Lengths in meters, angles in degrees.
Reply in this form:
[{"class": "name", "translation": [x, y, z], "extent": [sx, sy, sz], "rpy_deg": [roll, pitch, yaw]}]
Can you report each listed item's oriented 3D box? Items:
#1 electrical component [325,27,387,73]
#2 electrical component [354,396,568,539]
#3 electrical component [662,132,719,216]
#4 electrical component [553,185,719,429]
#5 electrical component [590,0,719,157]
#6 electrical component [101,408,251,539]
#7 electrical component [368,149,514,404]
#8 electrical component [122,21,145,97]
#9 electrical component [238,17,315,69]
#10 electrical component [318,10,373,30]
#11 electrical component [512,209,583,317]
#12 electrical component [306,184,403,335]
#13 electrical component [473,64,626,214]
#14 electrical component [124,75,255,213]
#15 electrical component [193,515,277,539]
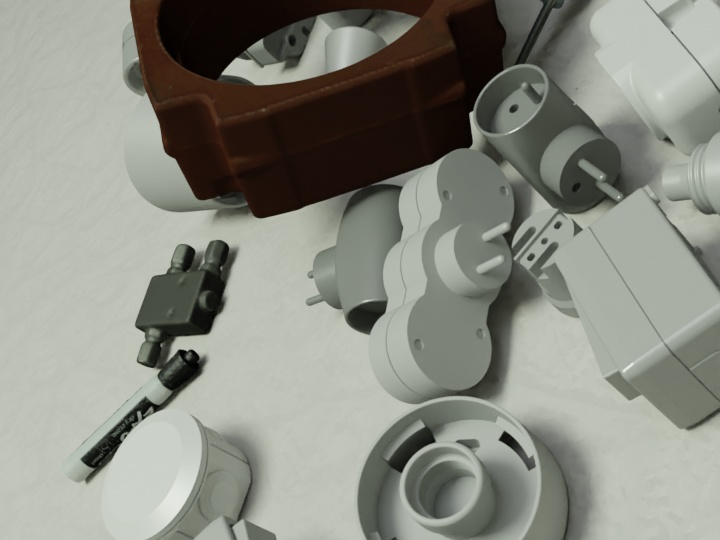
[{"class": "electrical component", "translation": [-0.007, -0.125, 0.725], "extent": [0.044, 0.044, 0.065], "rpy_deg": [-10, 60, 38]}, {"class": "electrical component", "translation": [0.047, 0.111, 0.504], "extent": [0.099, 0.064, 0.099], "rpy_deg": [-13, 54, 19]}, {"class": "electrical component", "translation": [0.171, -0.043, 0.498], "extent": [0.062, 0.048, 0.048], "rpy_deg": [-5, 59, 49]}, {"class": "electrical component", "translation": [0.130, 0.014, 0.480], "extent": [0.061, 0.062, 0.096], "rpy_deg": [-38, 42, 16]}, {"class": "electrical component", "translation": [0.160, -0.106, 0.545], "extent": [0.059, 0.054, 0.095], "rpy_deg": [-37, 43, 17]}, {"class": "electrical component", "translation": [-0.108, 0.126, 0.628], "extent": [0.080, 0.051, 0.080], "rpy_deg": [-24, 48, 29]}, {"class": "electrical component", "translation": [0.053, -0.003, 0.555], "extent": [0.074, 0.052, 0.138], "rpy_deg": [-30, 41, 53]}, {"class": "electrical component", "translation": [-0.174, -0.178, 0.909], "extent": [0.055, 0.055, 0.047], "rpy_deg": [-26, 50, 27]}, {"class": "electrical component", "translation": [-0.076, -0.192, 0.825], "extent": [0.057, 0.058, 0.078], "rpy_deg": [-1, 62, 39]}, {"class": "electrical component", "translation": [-0.015, -0.208, 0.764], "extent": [0.079, 0.077, 0.043], "rpy_deg": [15, 73, 47]}, {"class": "electrical component", "translation": [0.102, -0.004, 0.532], "extent": [0.040, 0.046, 0.040], "rpy_deg": [-24, 48, 29]}, {"class": "electrical component", "translation": [0.000, 0.000, 0.623], "extent": [0.079, 0.044, 0.077], "rpy_deg": [-21, 53, 32]}, {"class": "electrical component", "translation": [0.105, -0.058, 0.544], "extent": [0.043, 0.077, 0.079], "rpy_deg": [-48, 41, 6]}, {"class": "electrical component", "translation": [-0.106, -0.088, 0.747], "extent": [0.064, 0.099, 0.099], "rpy_deg": [6, 66, 39]}, {"class": "electrical component", "translation": [-0.056, 0.169, 0.540], "extent": [0.061, 0.062, 0.096], "rpy_deg": [-44, 41, 10]}]
